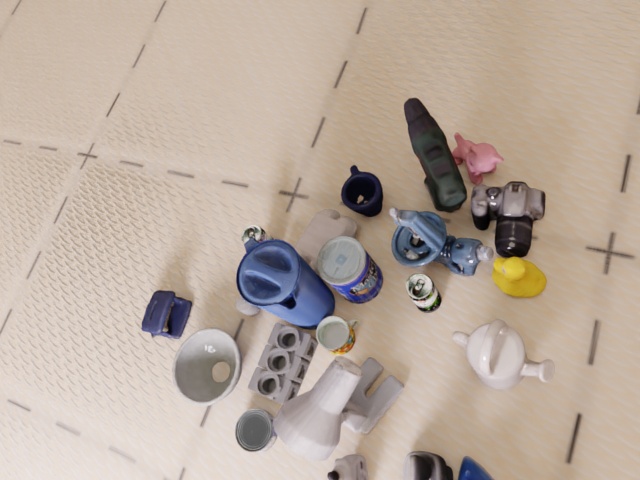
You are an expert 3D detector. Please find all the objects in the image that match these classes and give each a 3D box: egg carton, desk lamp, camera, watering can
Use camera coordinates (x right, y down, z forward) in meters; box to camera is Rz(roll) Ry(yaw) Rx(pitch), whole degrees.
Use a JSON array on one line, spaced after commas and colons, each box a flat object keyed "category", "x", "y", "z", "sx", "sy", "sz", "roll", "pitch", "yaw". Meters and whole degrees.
[{"category": "egg carton", "x": 0.012, "y": 0.005, "z": 1.274, "sx": 0.107, "sy": 0.070, "sz": 0.150, "roll": 27, "pitch": 80, "yaw": 29}, {"category": "desk lamp", "x": 0.034, "y": 0.299, "z": 1.054, "sx": 0.117, "sy": 0.214, "sz": 0.203, "roll": 37, "pitch": 85, "yaw": 30}, {"category": "camera", "x": 0.367, "y": -0.040, "z": 1.134, "sx": 0.142, "sy": 0.101, "sz": 0.137, "roll": 3, "pitch": 69, "yaw": 23}, {"category": "watering can", "x": 0.315, "y": 0.196, "z": 0.998, "sx": 0.172, "sy": 0.194, "sz": 0.101, "roll": -3, "pitch": 67, "yaw": 21}]

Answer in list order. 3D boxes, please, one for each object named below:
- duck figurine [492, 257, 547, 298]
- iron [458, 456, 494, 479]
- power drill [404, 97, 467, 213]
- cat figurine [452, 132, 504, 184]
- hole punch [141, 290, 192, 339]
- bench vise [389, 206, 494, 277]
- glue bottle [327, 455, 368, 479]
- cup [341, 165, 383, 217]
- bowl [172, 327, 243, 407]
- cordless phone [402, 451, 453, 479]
[{"category": "duck figurine", "x": 0.378, "y": 0.063, "z": 1.094, "sx": 0.104, "sy": 0.086, "sz": 0.077, "roll": 22, "pitch": 78, "yaw": 28}, {"category": "iron", "x": 0.270, "y": 0.479, "z": 0.924, "sx": 0.118, "sy": 0.142, "sz": 0.258, "roll": -22, "pitch": 62, "yaw": 12}, {"category": "power drill", "x": 0.239, "y": -0.153, "z": 1.172, "sx": 0.075, "sy": 0.209, "sz": 0.229, "roll": -24, "pitch": 61, "yaw": 11}, {"category": "cat figurine", "x": 0.326, "y": -0.179, "z": 1.201, "sx": 0.067, "sy": 0.118, "sz": 0.127, "roll": -39, "pitch": 60, "yaw": 2}, {"category": "hole punch", "x": -0.371, "y": 0.173, "z": 1.340, "sx": 0.100, "sy": 0.091, "sz": 0.109, "roll": 7, "pitch": 71, "yaw": 24}, {"category": "bench vise", "x": 0.224, "y": -0.013, "z": 1.110, "sx": 0.207, "sy": 0.220, "sz": 0.121, "roll": -6, "pitch": 66, "yaw": 19}, {"category": "glue bottle", "x": 0.046, "y": 0.421, "z": 1.019, "sx": 0.037, "sy": 0.173, "sz": 0.078, "roll": -11, "pitch": 64, "yaw": 17}, {"category": "cup", "x": 0.098, "y": -0.102, "z": 1.271, "sx": 0.091, "sy": 0.095, "sz": 0.117, "roll": -23, "pitch": 61, "yaw": 11}, {"category": "bowl", "x": -0.233, "y": 0.280, "z": 1.248, "sx": 0.167, "sy": 0.075, "sz": 0.167, "roll": -8, "pitch": 65, "yaw": 18}, {"category": "cordless phone", "x": 0.165, "y": 0.430, "z": 0.961, "sx": 0.094, "sy": 0.185, "sz": 0.147, "roll": -7, "pitch": 66, "yaw": 19}]
